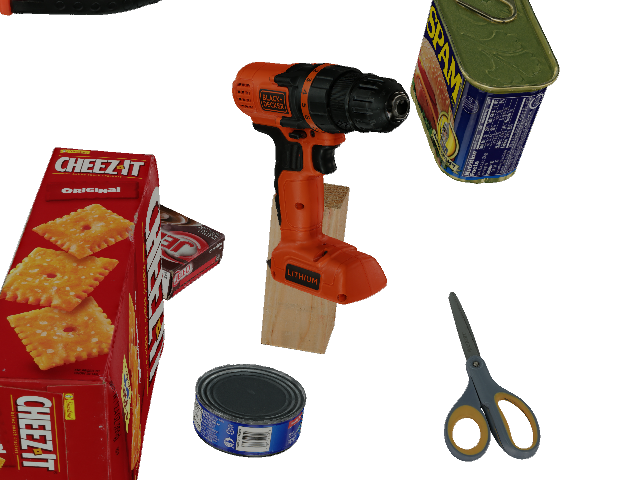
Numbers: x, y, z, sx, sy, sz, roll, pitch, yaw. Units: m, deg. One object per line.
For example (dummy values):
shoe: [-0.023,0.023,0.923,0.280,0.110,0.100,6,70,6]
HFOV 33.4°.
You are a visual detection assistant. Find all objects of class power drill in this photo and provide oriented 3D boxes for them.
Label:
power drill: [0.007,-0.048,0.846,0.057,0.188,0.185,-19,23,-35]

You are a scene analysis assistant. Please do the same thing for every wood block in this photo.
wood block: [-0.021,0.033,1.410,0.090,0.206,0.090,9,23,6]

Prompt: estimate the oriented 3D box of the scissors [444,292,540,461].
scissors: [0.137,0.136,1.035,0.096,0.016,0.202,-22,49,-13]

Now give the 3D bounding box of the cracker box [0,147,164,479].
cracker box: [-0.133,0.070,0.607,0.072,0.164,0.213,3,34,-3]

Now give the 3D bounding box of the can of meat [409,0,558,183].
can of meat: [0.093,-0.096,0.637,0.057,0.102,0.084,-5,-38,-12]

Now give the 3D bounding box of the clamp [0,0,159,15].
clamp: [-0.101,-0.156,0.604,0.171,0.039,0.120,-10,24,-25]

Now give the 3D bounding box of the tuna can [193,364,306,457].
tuna can: [-0.055,0.131,0.824,0.086,0.034,0.086,7,22,-3]

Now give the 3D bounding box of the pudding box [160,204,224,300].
pudding box: [-0.161,0.004,1.008,0.114,0.039,0.089,23,31,19]
